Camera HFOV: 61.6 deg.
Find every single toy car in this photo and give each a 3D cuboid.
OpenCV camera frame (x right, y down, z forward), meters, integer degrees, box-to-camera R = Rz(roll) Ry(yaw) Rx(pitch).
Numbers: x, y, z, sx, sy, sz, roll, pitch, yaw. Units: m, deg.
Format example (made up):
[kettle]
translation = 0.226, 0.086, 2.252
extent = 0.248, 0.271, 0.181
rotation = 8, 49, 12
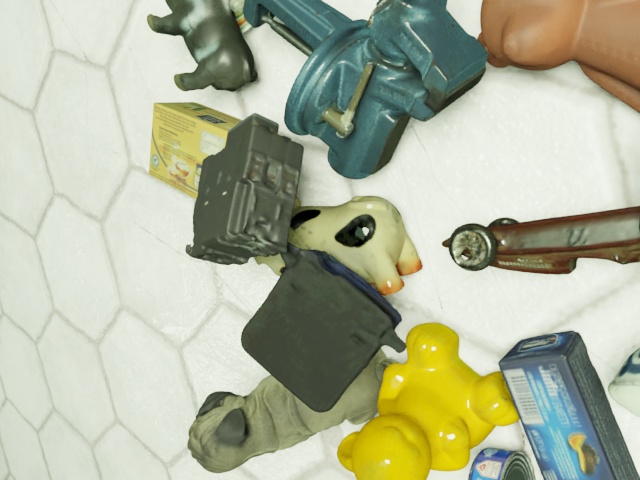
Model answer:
[toy car]
translation = 0.194, -0.001, 0.410
extent = 0.202, 0.089, 0.053
rotation = -10, 92, 38

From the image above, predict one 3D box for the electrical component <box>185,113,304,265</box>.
[electrical component]
translation = -0.072, -0.048, 0.511
extent = 0.115, 0.058, 0.134
rotation = -16, 61, 51

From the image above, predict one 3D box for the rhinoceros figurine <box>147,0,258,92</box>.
[rhinoceros figurine]
translation = -0.127, -0.251, 0.578
extent = 0.112, 0.073, 0.190
rotation = -16, 93, 42

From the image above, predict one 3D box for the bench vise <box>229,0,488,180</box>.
[bench vise]
translation = 0.012, -0.169, 0.464
extent = 0.241, 0.129, 0.223
rotation = 42, 157, 15

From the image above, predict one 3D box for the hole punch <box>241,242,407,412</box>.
[hole punch]
translation = 0.007, 0.079, 0.507
extent = 0.142, 0.092, 0.115
rotation = 40, 103, 16

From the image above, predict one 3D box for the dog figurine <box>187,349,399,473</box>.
[dog figurine]
translation = -0.024, 0.174, 0.562
extent = 0.172, 0.190, 0.121
rotation = -39, 78, 36

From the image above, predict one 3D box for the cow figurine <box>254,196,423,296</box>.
[cow figurine]
translation = -0.001, -0.002, 0.566
extent = 0.195, 0.085, 0.127
rotation = -11, 101, 42

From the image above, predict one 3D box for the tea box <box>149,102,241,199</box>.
[tea box]
translation = -0.127, -0.099, 0.648
extent = 0.170, 0.068, 0.098
rotation = 28, 117, 31

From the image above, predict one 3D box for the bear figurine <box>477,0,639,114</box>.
[bear figurine]
translation = 0.184, -0.135, 0.360
extent = 0.196, 0.132, 0.120
rotation = 23, 143, 25

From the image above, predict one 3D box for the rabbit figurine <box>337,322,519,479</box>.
[rabbit figurine]
translation = 0.079, 0.173, 0.494
extent = 0.122, 0.173, 0.162
rotation = 46, 121, 15

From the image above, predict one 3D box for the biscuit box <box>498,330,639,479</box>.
[biscuit box]
translation = 0.222, 0.181, 0.454
extent = 0.059, 0.063, 0.202
rotation = -23, 87, 40
